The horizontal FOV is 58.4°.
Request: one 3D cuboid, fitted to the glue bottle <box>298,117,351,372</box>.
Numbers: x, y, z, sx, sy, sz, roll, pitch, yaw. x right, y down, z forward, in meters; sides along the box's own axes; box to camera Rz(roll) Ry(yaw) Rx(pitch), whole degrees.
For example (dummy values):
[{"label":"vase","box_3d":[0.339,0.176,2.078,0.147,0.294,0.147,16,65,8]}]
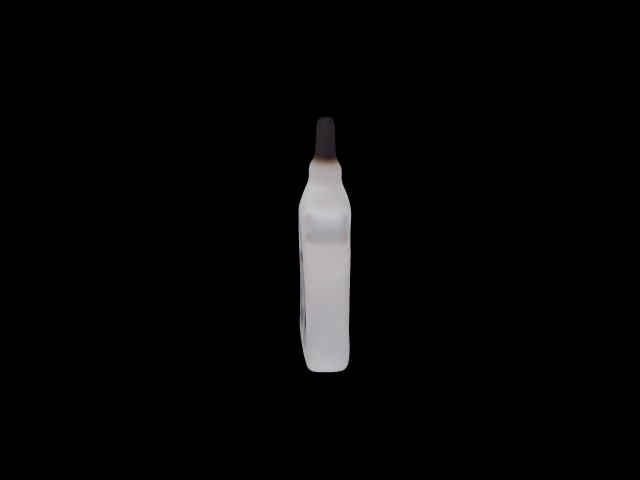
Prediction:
[{"label":"glue bottle","box_3d":[0.004,0.001,0.400,0.037,0.173,0.078,-2,24,-4]}]
